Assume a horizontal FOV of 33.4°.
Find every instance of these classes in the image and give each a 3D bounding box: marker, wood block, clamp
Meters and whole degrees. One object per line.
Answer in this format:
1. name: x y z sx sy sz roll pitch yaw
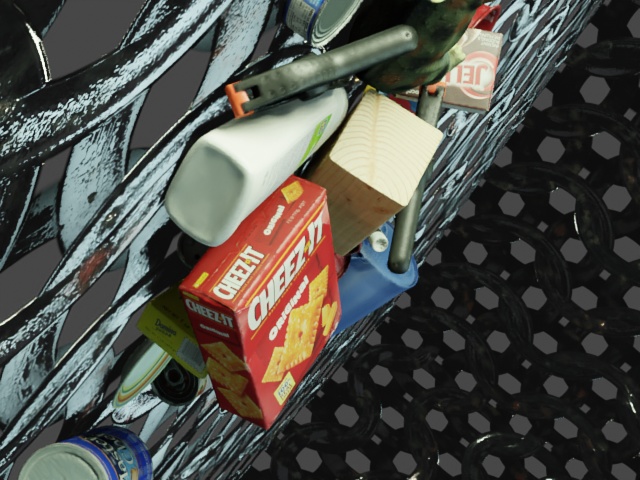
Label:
1. marker: 0.054 -0.020 1.233 0.020 0.020 0.121 -54 -155 14
2. wood block: 0.036 -0.064 1.116 0.090 0.090 0.206 -60 -174 -20
3. clamp: 0.107 -0.073 1.194 0.164 0.036 0.210 -75 175 -62
4. clamp: -0.010 -0.138 0.912 0.171 0.039 0.120 -20 176 -25

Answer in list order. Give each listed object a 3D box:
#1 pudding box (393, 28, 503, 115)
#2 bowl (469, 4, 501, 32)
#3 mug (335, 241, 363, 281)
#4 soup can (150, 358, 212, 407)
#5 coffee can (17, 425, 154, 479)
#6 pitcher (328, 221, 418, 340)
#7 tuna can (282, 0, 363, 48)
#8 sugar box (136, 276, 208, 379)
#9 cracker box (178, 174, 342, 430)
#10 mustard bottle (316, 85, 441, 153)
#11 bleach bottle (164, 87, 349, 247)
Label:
1. pudding box: 0.145 -0.198 1.219 0.039 0.113 0.090 32 69 -84
2. bowl: 0.163 -0.248 1.370 0.162 0.055 0.162 -50 170 -12
3. mug: -0.008 0.002 1.249 0.081 0.117 0.093 64 28 -42
4. soup can: -0.158 0.157 1.321 0.069 0.068 0.102 -56 170 22
5. coffee can: -0.252 0.262 1.158 0.103 0.103 0.140 -53 171 5
6. pitcher: 0.015 0.071 1.498 0.243 0.149 0.145 -38 -154 28
7. tuna can: 0.007 -0.201 0.866 0.086 0.034 0.086 -50 170 -12
8. sugar box: -0.110 0.073 1.160 0.176 0.093 0.048 -40 165 -54
9. cracker box: -0.049 0.063 1.056 0.164 0.072 0.214 -55 155 -31
10. mustard bottle: 0.088 -0.147 1.270 0.191 0.096 0.058 -51 -163 -11
11. bleach bottle: -0.040 -0.089 0.983 0.103 0.068 0.250 -57 172 35
